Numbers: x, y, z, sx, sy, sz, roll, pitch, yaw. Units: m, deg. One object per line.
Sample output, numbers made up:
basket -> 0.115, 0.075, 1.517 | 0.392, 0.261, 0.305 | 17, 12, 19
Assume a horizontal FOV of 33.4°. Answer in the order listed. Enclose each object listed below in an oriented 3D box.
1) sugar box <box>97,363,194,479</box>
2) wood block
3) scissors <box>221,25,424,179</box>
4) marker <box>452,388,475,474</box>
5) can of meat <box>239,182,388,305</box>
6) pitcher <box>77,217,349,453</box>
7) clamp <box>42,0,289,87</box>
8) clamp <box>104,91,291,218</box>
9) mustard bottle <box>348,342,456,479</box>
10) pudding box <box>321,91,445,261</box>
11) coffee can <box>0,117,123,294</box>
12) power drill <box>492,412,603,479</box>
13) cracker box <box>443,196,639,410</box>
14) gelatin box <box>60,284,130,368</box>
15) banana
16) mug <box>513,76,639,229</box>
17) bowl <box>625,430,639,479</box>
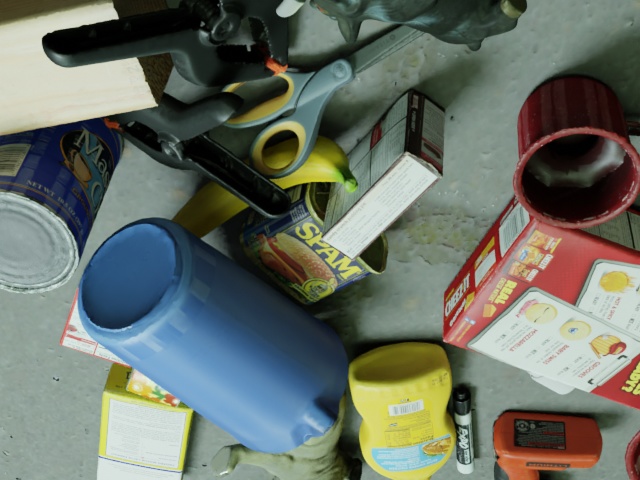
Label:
sugar box -> -0.183, 0.207, 1.125 | 0.093, 0.048, 0.176 | 12, 135, -3
wood block -> -0.220, -0.141, 0.792 | 0.206, 0.090, 0.090 | -8, 130, 15
scissors -> 0.014, -0.107, 0.809 | 0.202, 0.016, 0.096 | -12, 88, 19
marker -> 0.146, 0.194, 1.084 | 0.020, 0.020, 0.121 | -2, 131, 9
can of meat -> -0.006, 0.001, 0.911 | 0.084, 0.057, 0.102 | -29, 122, 31
pitcher -> -0.093, 0.075, 0.892 | 0.149, 0.145, 0.242 | -13, 147, 25
clamp -> -0.071, -0.162, 0.721 | 0.165, 0.036, 0.209 | -48, 156, 16
clamp -> -0.102, -0.084, 0.805 | 0.172, 0.039, 0.120 | 23, 146, 26
mustard bottle -> 0.086, 0.186, 1.059 | 0.096, 0.058, 0.191 | -11, 130, -1
pudding box -> 0.049, -0.050, 0.835 | 0.039, 0.090, 0.114 | 30, 128, -18
coffee can -> -0.223, -0.042, 0.845 | 0.103, 0.140, 0.103 | 4, 132, 4
power drill -> 0.241, 0.260, 1.104 | 0.184, 0.057, 0.188 | 2, 131, 5
cracker box -> 0.235, 0.049, 0.911 | 0.213, 0.072, 0.164 | 19, 132, -10
gelatin box -> -0.203, 0.075, 1.021 | 0.073, 0.030, 0.089 | 19, 131, -10
banana -> -0.051, -0.044, 0.869 | 0.198, 0.069, 0.037 | -19, 122, 32
mug -> 0.203, -0.070, 0.802 | 0.117, 0.081, 0.093 | -2, 130, 10
bowl -> 0.355, 0.186, 0.942 | 0.162, 0.055, 0.162 | 13, 134, 13
